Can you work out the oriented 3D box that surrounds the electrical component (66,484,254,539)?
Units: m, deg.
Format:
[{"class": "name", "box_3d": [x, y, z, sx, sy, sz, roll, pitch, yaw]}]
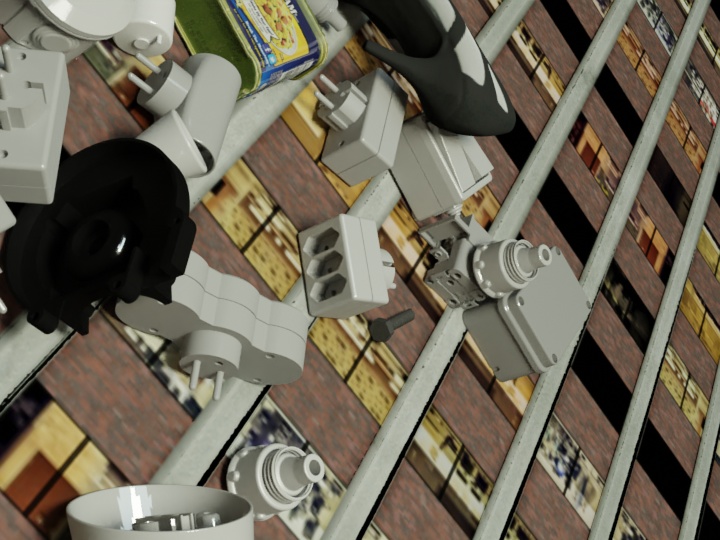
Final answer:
[{"class": "electrical component", "box_3d": [-0.106, 0.147, 0.581, 0.099, 0.099, 0.064, 1, 78, -49]}]

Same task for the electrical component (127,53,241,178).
[{"class": "electrical component", "box_3d": [-0.123, -0.115, 0.725, 0.079, 0.044, 0.077, 37, 48, -32]}]

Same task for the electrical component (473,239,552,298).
[{"class": "electrical component", "box_3d": [0.127, -0.005, 0.878, 0.048, 0.062, 0.048, 17, 66, -41]}]

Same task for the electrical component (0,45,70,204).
[{"class": "electrical component", "box_3d": [-0.193, -0.092, 0.597, 0.047, 0.075, 0.083, 4, 60, -7]}]

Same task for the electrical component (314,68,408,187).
[{"class": "electrical component", "box_3d": [-0.008, -0.125, 0.859, 0.076, 0.047, 0.083, 38, 47, -31]}]

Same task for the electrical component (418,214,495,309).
[{"class": "electrical component", "box_3d": [0.087, -0.005, 0.916, 0.081, 0.042, 0.063, 42, 49, -27]}]

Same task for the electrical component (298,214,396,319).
[{"class": "electrical component", "box_3d": [0.000, 0.000, 0.809, 0.077, 0.047, 0.065, 8, 67, -47]}]

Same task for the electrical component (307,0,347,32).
[{"class": "electrical component", "box_3d": [-0.035, -0.220, 0.885, 0.061, 0.035, 0.035, 40, 46, -33]}]

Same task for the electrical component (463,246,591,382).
[{"class": "electrical component", "box_3d": [0.151, 0.037, 0.955, 0.078, 0.057, 0.113, 58, 40, -11]}]

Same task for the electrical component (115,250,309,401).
[{"class": "electrical component", "box_3d": [-0.093, 0.045, 0.676, 0.138, 0.052, 0.073, 31, 51, -37]}]

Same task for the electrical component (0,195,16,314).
[{"class": "electrical component", "box_3d": [-0.215, -0.005, 0.565, 0.076, 0.047, 0.066, 59, 40, -9]}]

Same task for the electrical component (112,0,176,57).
[{"class": "electrical component", "box_3d": [-0.146, -0.182, 0.734, 0.040, 0.040, 0.078, 24, 55, -40]}]

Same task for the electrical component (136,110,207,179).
[{"class": "electrical component", "box_3d": [-0.134, -0.066, 0.671, 0.044, 0.065, 0.044, 62, -1, 2]}]

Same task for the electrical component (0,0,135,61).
[{"class": "electrical component", "box_3d": [-0.187, -0.175, 0.676, 0.080, 0.051, 0.080, 24, 55, -40]}]

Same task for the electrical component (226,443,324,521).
[{"class": "electrical component", "box_3d": [-0.050, 0.130, 0.677, 0.048, 0.062, 0.048, 24, 56, -40]}]

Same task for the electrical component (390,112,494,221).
[{"class": "electrical component", "box_3d": [0.069, -0.090, 0.920, 0.062, 0.061, 0.096, -36, 100, -50]}]
